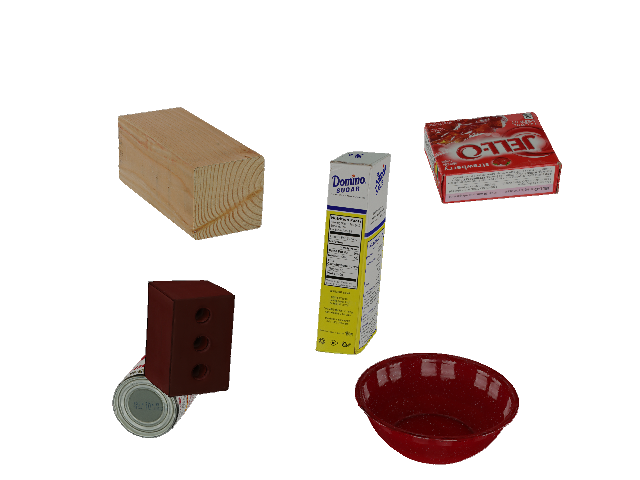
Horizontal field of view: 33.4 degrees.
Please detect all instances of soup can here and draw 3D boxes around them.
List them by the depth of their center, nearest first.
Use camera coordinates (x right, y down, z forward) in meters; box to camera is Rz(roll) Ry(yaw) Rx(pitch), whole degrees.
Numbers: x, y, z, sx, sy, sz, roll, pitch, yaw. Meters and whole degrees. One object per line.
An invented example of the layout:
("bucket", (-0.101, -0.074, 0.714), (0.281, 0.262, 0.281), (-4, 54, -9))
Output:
("soup can", (-0.159, 0.145, 1.064), (0.068, 0.068, 0.102), (0, 16, 11))

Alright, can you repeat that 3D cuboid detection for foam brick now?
("foam brick", (-0.101, 0.073, 0.819), (0.052, 0.078, 0.051), (-2, 12, -31))

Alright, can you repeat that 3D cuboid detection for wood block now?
("wood block", (-0.158, -0.084, 1.272), (0.090, 0.090, 0.206), (-12, 28, -32))

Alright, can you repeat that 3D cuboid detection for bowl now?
("bowl", (0.114, 0.174, 1.064), (0.162, 0.055, 0.162), (1, 24, 0))

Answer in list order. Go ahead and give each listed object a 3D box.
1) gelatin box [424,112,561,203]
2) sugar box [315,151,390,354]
("gelatin box", (0.127, -0.063, 0.797), (0.089, 0.030, 0.073), (-6, 38, -2))
("sugar box", (0.031, 0.009, 0.985), (0.048, 0.176, 0.093), (5, 11, 13))
